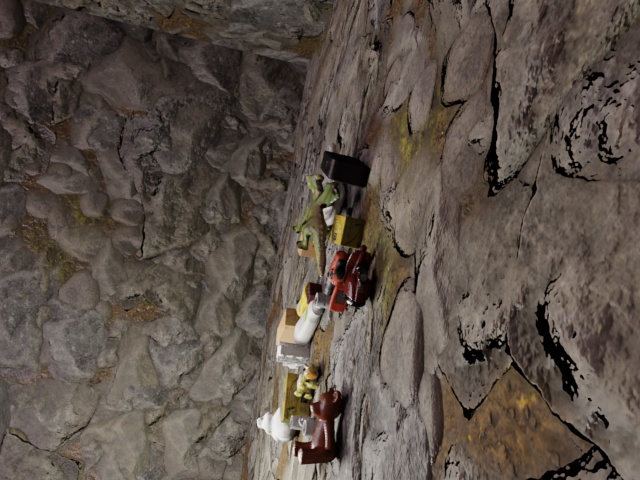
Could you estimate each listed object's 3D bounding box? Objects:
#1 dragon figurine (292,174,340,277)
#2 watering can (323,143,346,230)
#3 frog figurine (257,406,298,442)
[{"bbox_3d":[0.005,-0.089,1.762,0.419,0.122,0.238,-111,36,-50],"label":"dragon figurine"},{"bbox_3d":[0.037,-0.191,1.990,0.219,0.104,0.356,114,160,-50],"label":"watering can"},{"bbox_3d":[-0.163,0.714,2.010,0.124,0.159,0.135,-113,35,-69],"label":"frog figurine"}]
